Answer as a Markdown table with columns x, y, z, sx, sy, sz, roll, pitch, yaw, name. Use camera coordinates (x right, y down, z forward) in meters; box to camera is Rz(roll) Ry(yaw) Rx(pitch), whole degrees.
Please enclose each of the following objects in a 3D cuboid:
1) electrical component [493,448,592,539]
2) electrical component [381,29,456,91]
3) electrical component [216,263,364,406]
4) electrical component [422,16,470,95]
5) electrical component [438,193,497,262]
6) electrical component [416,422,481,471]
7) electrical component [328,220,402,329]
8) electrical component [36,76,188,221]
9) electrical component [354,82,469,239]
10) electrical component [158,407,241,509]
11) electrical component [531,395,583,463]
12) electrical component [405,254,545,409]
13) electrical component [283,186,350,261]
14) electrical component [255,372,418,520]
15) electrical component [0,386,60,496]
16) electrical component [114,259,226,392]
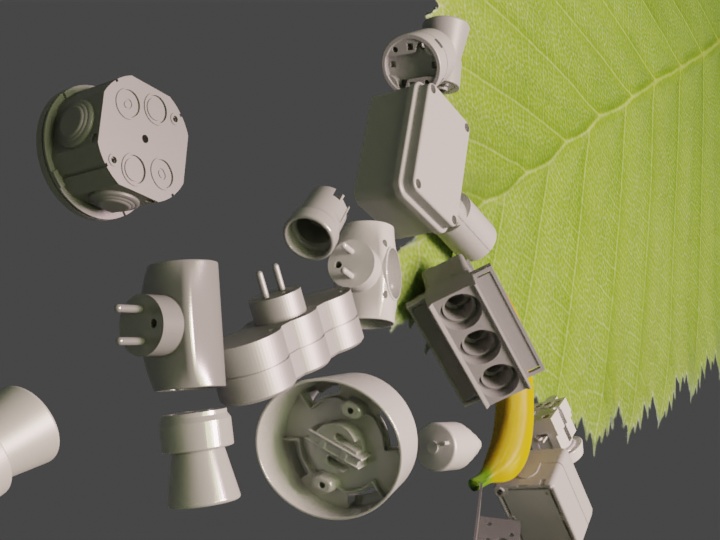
| x | y | z | sx | sy | sz | roll | pitch | yaw | name |
| --- | --- | --- | --- | --- | --- | --- | --- | --- | --- |
| 0.177 | 0.219 | 1.017 | 0.061 | 0.062 | 0.096 | -53 | 125 | -48 | electrical component |
| 0.053 | -0.183 | 0.942 | 0.047 | 0.055 | 0.055 | -40 | 115 | -56 | electrical component |
| -0.054 | 0.033 | 0.730 | 0.138 | 0.052 | 0.073 | -28 | 105 | -55 | electrical component |
| 0.077 | -0.195 | 0.992 | 0.044 | 0.044 | 0.065 | 22 | 69 | -52 | electrical component |
| 0.085 | -0.046 | 0.963 | 0.081 | 0.043 | 0.043 | 43 | 49 | -43 | electrical component |
| 0.079 | 0.148 | 0.908 | 0.078 | 0.040 | 0.040 | 10 | 74 | -55 | electrical component |
| 0.000 | 0.000 | 0.815 | 0.079 | 0.044 | 0.077 | 38 | 50 | -67 | electrical component |
| -0.142 | -0.071 | 0.625 | 0.080 | 0.051 | 0.080 | 19 | 66 | -53 | electrical component |
| 0.046 | -0.092 | 0.904 | 0.078 | 0.057 | 0.113 | 40 | 51 | -44 | electrical component |
| -0.098 | 0.113 | 0.651 | 0.045 | 0.045 | 0.055 | -1 | 83 | -56 | electrical component |
| 0.192 | 0.164 | 1.069 | 0.066 | 0.048 | 0.055 | -38 | 106 | -53 | electrical component |
| 0.099 | 0.051 | 0.935 | 0.121 | 0.079 | 0.063 | 59 | 10 | -29 | electrical component |
| -0.031 | -0.036 | 0.794 | 0.040 | 0.040 | 0.046 | 62 | 32 | -26 | electrical component |
| -0.013 | 0.118 | 0.732 | 0.064 | 0.099 | 0.099 | -12 | 92 | -63 | electrical component |
| -0.184 | 0.089 | 0.530 | 0.055 | 0.045 | 0.045 | -37 | 113 | -52 | electrical component |
| -0.117 | 0.033 | 0.643 | 0.079 | 0.044 | 0.077 | 6 | 77 | -55 | electrical component |
